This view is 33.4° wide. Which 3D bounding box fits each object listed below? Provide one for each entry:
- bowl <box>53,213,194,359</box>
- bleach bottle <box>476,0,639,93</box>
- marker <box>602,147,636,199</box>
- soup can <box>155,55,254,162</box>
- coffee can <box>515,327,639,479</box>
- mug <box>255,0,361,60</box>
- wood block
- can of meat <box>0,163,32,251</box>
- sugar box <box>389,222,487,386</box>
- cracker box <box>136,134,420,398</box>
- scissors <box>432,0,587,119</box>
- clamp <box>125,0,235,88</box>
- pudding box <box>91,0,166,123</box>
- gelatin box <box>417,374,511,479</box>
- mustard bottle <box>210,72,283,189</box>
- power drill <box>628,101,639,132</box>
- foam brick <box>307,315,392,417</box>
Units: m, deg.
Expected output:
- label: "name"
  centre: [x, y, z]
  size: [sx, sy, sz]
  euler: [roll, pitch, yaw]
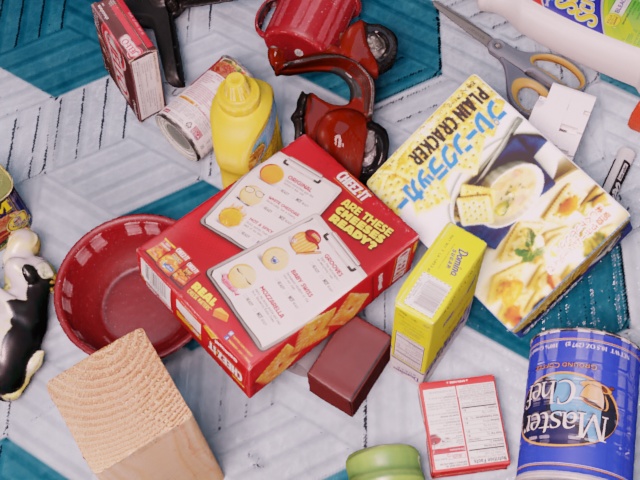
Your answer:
- label: "bowl"
  centre: [-0.179, 0.056, 1.065]
  size: [0.162, 0.055, 0.162]
  euler: [-1, 64, 2]
- label: "bleach bottle"
  centre: [0.269, -0.251, 1.188]
  size: [0.251, 0.068, 0.102]
  euler: [24, 66, 16]
- label: "marker"
  centre: [0.298, -0.045, 1.110]
  size: [0.020, 0.020, 0.121]
  euler: [25, 68, 14]
- label: "soup can"
  centre: [-0.119, -0.141, 1.151]
  size: [0.068, 0.068, 0.102]
  euler: [40, 73, 19]
- label: "coffee can"
  centre: [0.235, 0.163, 0.967]
  size: [0.103, 0.103, 0.140]
  euler: [9, 65, 7]
- label: "mug"
  centre: [-0.022, -0.243, 1.188]
  size: [0.117, 0.093, 0.081]
  euler: [14, 70, 27]
- label: "wood block"
  centre: [-0.154, 0.169, 0.925]
  size: [0.090, 0.206, 0.091]
  euler: [-31, 67, -12]
- label: "can of meat"
  centre: [-0.353, -0.024, 1.096]
  size: [0.102, 0.084, 0.057]
  euler: [-40, 69, -15]
- label: "sugar box"
  centre: [0.106, 0.065, 0.980]
  size: [0.048, 0.176, 0.093]
  euler: [31, 70, 18]
- label: "cracker box"
  centre: [-0.039, 0.020, 1.011]
  size: [0.213, 0.072, 0.164]
  euler: [-37, 67, -24]
- label: "scissors"
  centre: [0.196, -0.197, 1.190]
  size: [0.202, 0.016, 0.096]
  euler: [26, 68, 14]
- label: "clamp"
  centre: [-0.162, -0.274, 1.211]
  size: [0.164, 0.036, 0.210]
  euler: [-43, 57, -10]
- label: "pudding box"
  centre: [-0.206, -0.196, 1.156]
  size: [0.039, 0.113, 0.090]
  euler: [-27, 66, -14]
- label: "gelatin box"
  centre: [0.134, 0.176, 1.005]
  size: [0.073, 0.030, 0.089]
  euler: [-7, 68, -1]
- label: "mustard bottle"
  centre: [-0.073, -0.105, 1.061]
  size: [0.058, 0.191, 0.096]
  euler: [17, 66, 10]
- label: "power drill"
  centre: [0.415, -0.090, 1.107]
  size: [0.184, 0.057, 0.188]
  euler: [-38, 71, -18]
- label: "foam brick"
  centre: [0.029, 0.120, 1.026]
  size: [0.051, 0.053, 0.078]
  euler: [29, 68, 16]
